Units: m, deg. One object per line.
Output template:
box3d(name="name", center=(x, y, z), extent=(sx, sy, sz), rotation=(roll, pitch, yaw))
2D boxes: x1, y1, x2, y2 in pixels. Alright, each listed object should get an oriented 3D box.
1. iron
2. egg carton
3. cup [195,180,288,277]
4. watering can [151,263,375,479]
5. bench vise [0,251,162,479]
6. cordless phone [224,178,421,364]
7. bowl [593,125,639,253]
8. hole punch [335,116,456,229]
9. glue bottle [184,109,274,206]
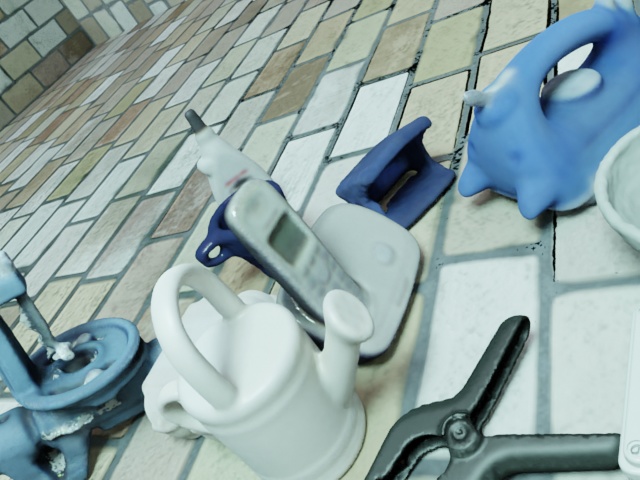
box3d(name="iron", center=(0.230, -0.141, 0.516), extent=(0.258, 0.142, 0.118), rotation=(-42, 34, -12))
box3d(name="egg carton", center=(-0.095, 0.114, 0.535), extent=(0.107, 0.070, 0.150), rotation=(-9, 41, 32))
box3d(name="cup", center=(-0.070, 0.005, 0.628), extent=(0.118, 0.095, 0.091), rotation=(-43, 35, -14))
box3d(name="watering can", center=(-0.045, 0.089, 0.411), extent=(0.173, 0.195, 0.100), rotation=(-35, 34, -2))
box3d(name="bench vise", center=(-0.258, 0.128, 0.518), extent=(0.121, 0.220, 0.208), rotation=(9, 52, 46))
box3d(name="cordless phone", center=(0.004, 0.002, 0.487), extent=(0.093, 0.185, 0.148), rotation=(-7, 42, 34))
box3d(name="bowl", center=(0.283, -0.026, 0.388), extent=(0.167, 0.075, 0.167), rotation=(-22, 35, 17))
box3d(name="hole punch", center=(0.070, -0.075, 0.615), extent=(0.109, 0.091, 0.100), rotation=(-45, 35, -17))
box3d(name="glue bottle", center=(-0.116, -0.090, 0.715), extent=(0.078, 0.174, 0.037), rotation=(-42, 34, -12))
